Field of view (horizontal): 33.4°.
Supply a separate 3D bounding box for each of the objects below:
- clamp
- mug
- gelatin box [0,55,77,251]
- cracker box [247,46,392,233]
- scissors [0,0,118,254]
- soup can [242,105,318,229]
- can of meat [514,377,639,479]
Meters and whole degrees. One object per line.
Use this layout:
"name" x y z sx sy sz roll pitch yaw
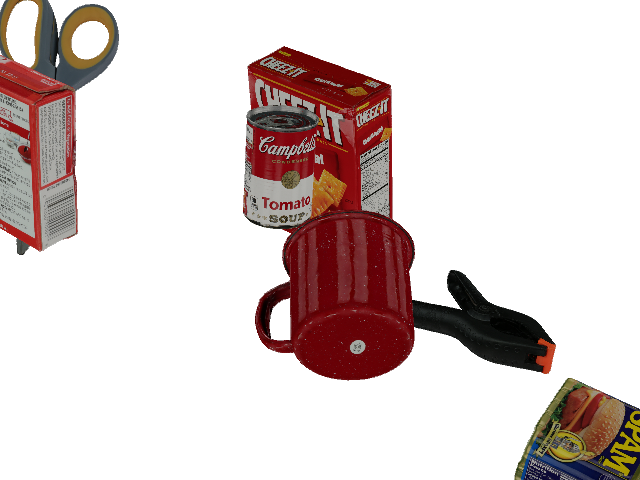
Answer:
"clamp" 0.156 0.075 1.030 0.172 0.039 0.120 24 36 29
"mug" 0.009 0.043 0.721 0.117 0.081 0.093 -16 -44 15
"gelatin box" -0.162 -0.049 0.560 0.073 0.089 0.030 25 36 28
"cracker box" 0.000 -0.096 1.231 0.164 0.214 0.072 26 45 34
"scissors" -0.184 -0.093 0.770 0.096 0.202 0.016 -10 -14 -11
"soup can" -0.039 -0.070 1.017 0.068 0.102 0.068 4 25 -2
"can of meat" 0.203 0.157 0.793 0.084 0.057 0.101 24 41 24
